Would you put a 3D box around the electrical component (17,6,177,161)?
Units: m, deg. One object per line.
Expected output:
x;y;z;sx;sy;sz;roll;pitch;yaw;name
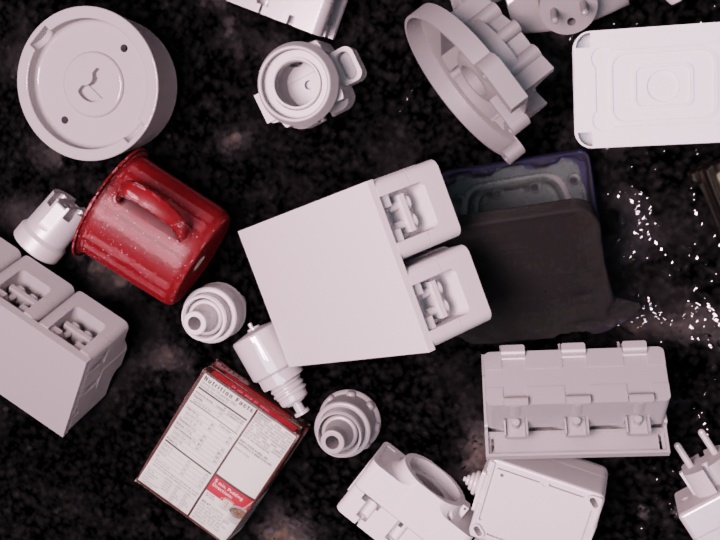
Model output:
-0.186;-0.135;0.786;0.108;0.060;0.108;2;99;12;electrical component

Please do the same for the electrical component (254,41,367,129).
-0.039;-0.130;0.756;0.078;0.057;0.058;-25;92;15;electrical component

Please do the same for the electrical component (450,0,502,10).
0.075;-0.201;0.730;0.040;0.040;0.046;-12;101;14;electrical component

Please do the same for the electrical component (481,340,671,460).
0.145;0.085;0.731;0.121;0.063;0.078;-2;56;6;electrical component

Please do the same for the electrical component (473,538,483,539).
0.110;0.233;0.785;0.077;0.044;0.079;27;103;7;electrical component

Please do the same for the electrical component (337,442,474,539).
0.039;0.174;0.789;0.089;0.050;0.055;37;104;5;electrical component

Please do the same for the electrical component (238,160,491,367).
0.000;0.000;0.713;0.186;0.060;0.105;-14;97;59;electrical component

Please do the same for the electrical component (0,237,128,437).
-0.258;0.042;0.818;0.150;0.061;0.089;33;128;7;electrical component

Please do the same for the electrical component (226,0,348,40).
-0.054;-0.204;0.752;0.089;0.050;0.055;23;103;8;electrical component

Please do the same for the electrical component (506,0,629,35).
0.135;-0.178;0.701;0.077;0.079;0.043;-12;121;14;electrical component

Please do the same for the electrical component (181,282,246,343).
-0.111;0.033;0.795;0.043;0.062;0.043;2;99;12;electrical component

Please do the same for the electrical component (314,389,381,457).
-0.013;0.117;0.785;0.048;0.062;0.048;2;99;12;electrical component

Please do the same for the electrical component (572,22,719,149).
0.197;-0.120;0.706;0.113;0.057;0.078;-1;99;13;electrical component

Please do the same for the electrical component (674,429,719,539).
0.246;0.146;0.740;0.066;0.047;0.076;-33;90;15;electrical component

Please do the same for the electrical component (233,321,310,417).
-0.062;0.073;0.801;0.040;0.040;0.078;-29;92;15;electrical component

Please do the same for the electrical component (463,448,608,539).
0.121;0.159;0.762;0.096;0.061;0.061;17;107;12;electrical component

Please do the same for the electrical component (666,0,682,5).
0.206;-0.206;0.694;0.066;0.048;0.055;-33;95;-12;electrical component

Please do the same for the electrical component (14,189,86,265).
-0.235;-0.034;0.825;0.040;0.040;0.046;43;99;3;electrical component
